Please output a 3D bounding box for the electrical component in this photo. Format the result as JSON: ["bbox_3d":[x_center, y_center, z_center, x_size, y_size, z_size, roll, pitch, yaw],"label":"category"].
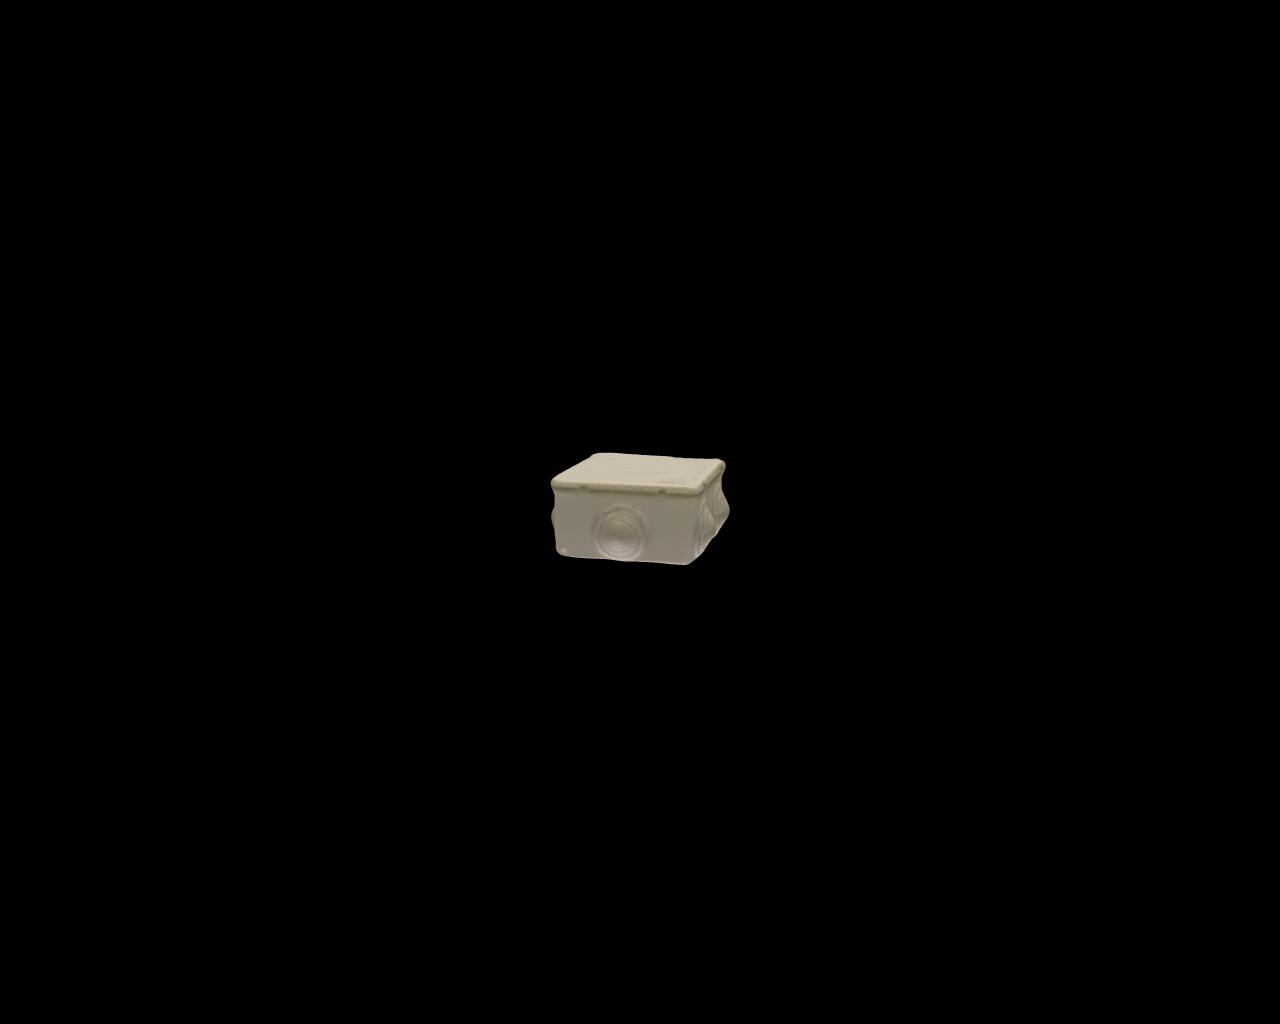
[{"bbox_3d":[0.001,-0.003,0.650,0.100,0.048,0.100,4,15,15],"label":"electrical component"}]
